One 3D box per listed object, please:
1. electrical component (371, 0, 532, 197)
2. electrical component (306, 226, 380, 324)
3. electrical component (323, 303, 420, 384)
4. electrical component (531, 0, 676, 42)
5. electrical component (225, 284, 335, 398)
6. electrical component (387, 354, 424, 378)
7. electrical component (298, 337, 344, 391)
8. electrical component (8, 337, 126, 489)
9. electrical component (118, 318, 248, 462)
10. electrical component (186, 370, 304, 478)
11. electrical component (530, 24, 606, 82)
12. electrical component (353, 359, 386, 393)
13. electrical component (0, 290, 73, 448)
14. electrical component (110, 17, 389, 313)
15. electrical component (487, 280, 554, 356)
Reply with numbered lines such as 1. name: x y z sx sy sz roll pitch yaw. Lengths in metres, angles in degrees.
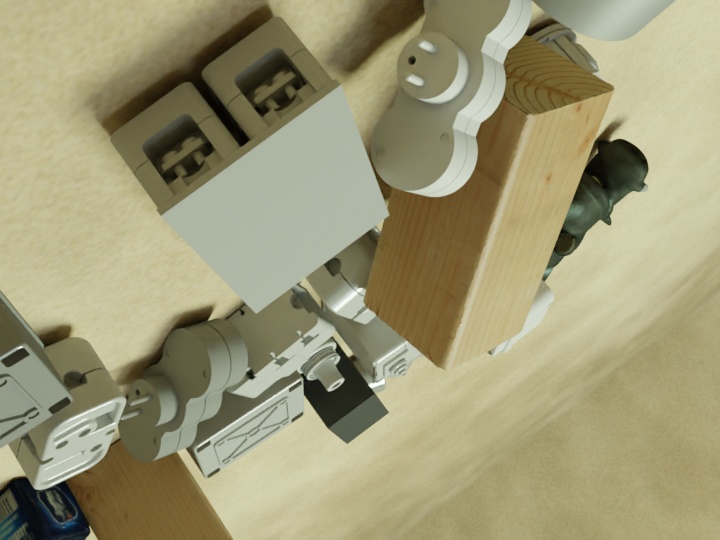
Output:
1. electrical component: 0.045 -0.110 0.598 0.074 0.052 0.138 4 108 -63
2. electrical component: 0.000 0.000 0.837 0.059 0.053 0.095 -40 161 8
3. electrical component: 0.017 0.047 0.914 0.061 0.096 0.061 -34 161 -12
4. electrical component: 0.124 -0.173 0.580 0.108 0.108 0.060 -22 162 -39
5. electrical component: -0.071 0.054 0.842 0.089 0.050 0.056 -39 161 4
6. electrical component: 0.068 0.050 1.081 0.138 0.052 0.073 -30 160 -21
7. electrical component: -0.038 0.076 0.934 0.048 0.062 0.048 -33 161 -13
8. electrical component: -0.193 0.089 0.686 0.054 0.059 0.095 -23 157 -37
9. electrical component: -0.146 0.095 0.798 0.074 0.052 0.138 -15 151 -49
10. electrical component: -0.105 0.117 0.918 0.109 0.056 0.108 -32 161 -15
11. electrical component: 0.132 -0.132 0.770 0.080 0.051 0.080 -33 161 -13
12. electrical component: -0.012 0.119 1.121 0.065 0.044 0.044 -24 157 -24
13. electrical component: -0.224 0.065 0.579 0.109 0.056 0.108 -33 161 -13
14. electrical component: -0.055 -0.052 0.603 0.105 0.060 0.186 -37 162 -3
15. electrical component: 0.114 0.014 0.986 0.057 0.113 0.078 -34 161 -19
